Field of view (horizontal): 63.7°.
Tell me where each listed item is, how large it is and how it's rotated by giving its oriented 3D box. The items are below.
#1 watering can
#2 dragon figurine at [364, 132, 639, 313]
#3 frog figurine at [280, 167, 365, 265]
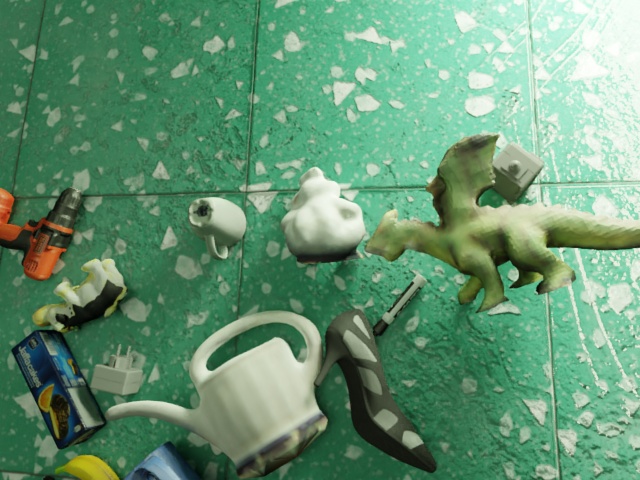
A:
[{"bbox_3d":[-0.137,0.257,0.793,0.348,0.102,0.227,-30,73,-5],"label":"watering can"},{"bbox_3d":[0.254,-0.040,0.735,0.406,0.122,0.244,-26,81,24],"label":"dragon figurine"},{"bbox_3d":[0.003,-0.042,0.835,0.137,0.123,0.160,-8,88,30],"label":"frog figurine"}]
